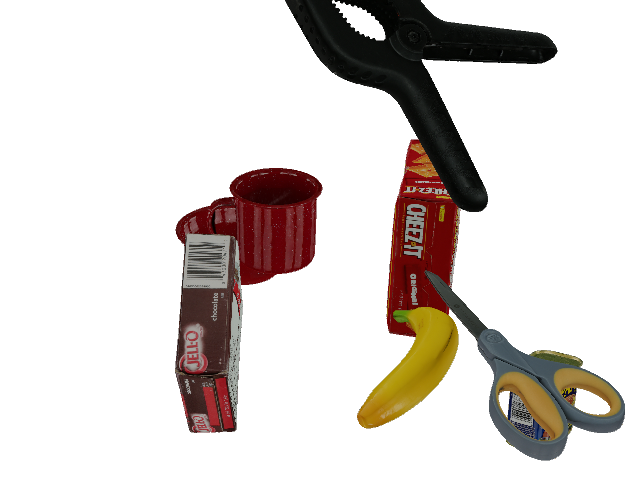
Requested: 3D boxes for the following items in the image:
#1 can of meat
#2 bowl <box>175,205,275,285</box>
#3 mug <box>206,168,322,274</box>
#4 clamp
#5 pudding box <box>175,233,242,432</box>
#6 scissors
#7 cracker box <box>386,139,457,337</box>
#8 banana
[{"bbox_3d":[0.241,0.175,1.159,0.058,0.084,0.101,12,16,31],"label":"can of meat"},{"bbox_3d":[-0.098,0.010,1.315,0.162,0.055,0.162,3,26,-2],"label":"bowl"},{"bbox_3d":[-0.057,-0.018,1.087,0.117,0.081,0.093,-2,28,-7],"label":"mug"},{"bbox_3d":[0.059,-0.123,0.739,0.210,0.164,0.036,27,-30,-10],"label":"clamp"},{"bbox_3d":[-0.076,0.065,0.743,0.039,0.113,0.090,2,-35,0],"label":"pudding box"},{"bbox_3d":[0.139,0.075,0.732,0.096,0.016,0.202,-1,32,-8],"label":"scissors"},{"bbox_3d":[0.121,-0.008,1.219,0.072,0.164,0.213,5,22,8],"label":"cracker box"},{"bbox_3d":[0.083,0.102,0.919,0.070,0.037,0.197,-26,12,22],"label":"banana"}]
